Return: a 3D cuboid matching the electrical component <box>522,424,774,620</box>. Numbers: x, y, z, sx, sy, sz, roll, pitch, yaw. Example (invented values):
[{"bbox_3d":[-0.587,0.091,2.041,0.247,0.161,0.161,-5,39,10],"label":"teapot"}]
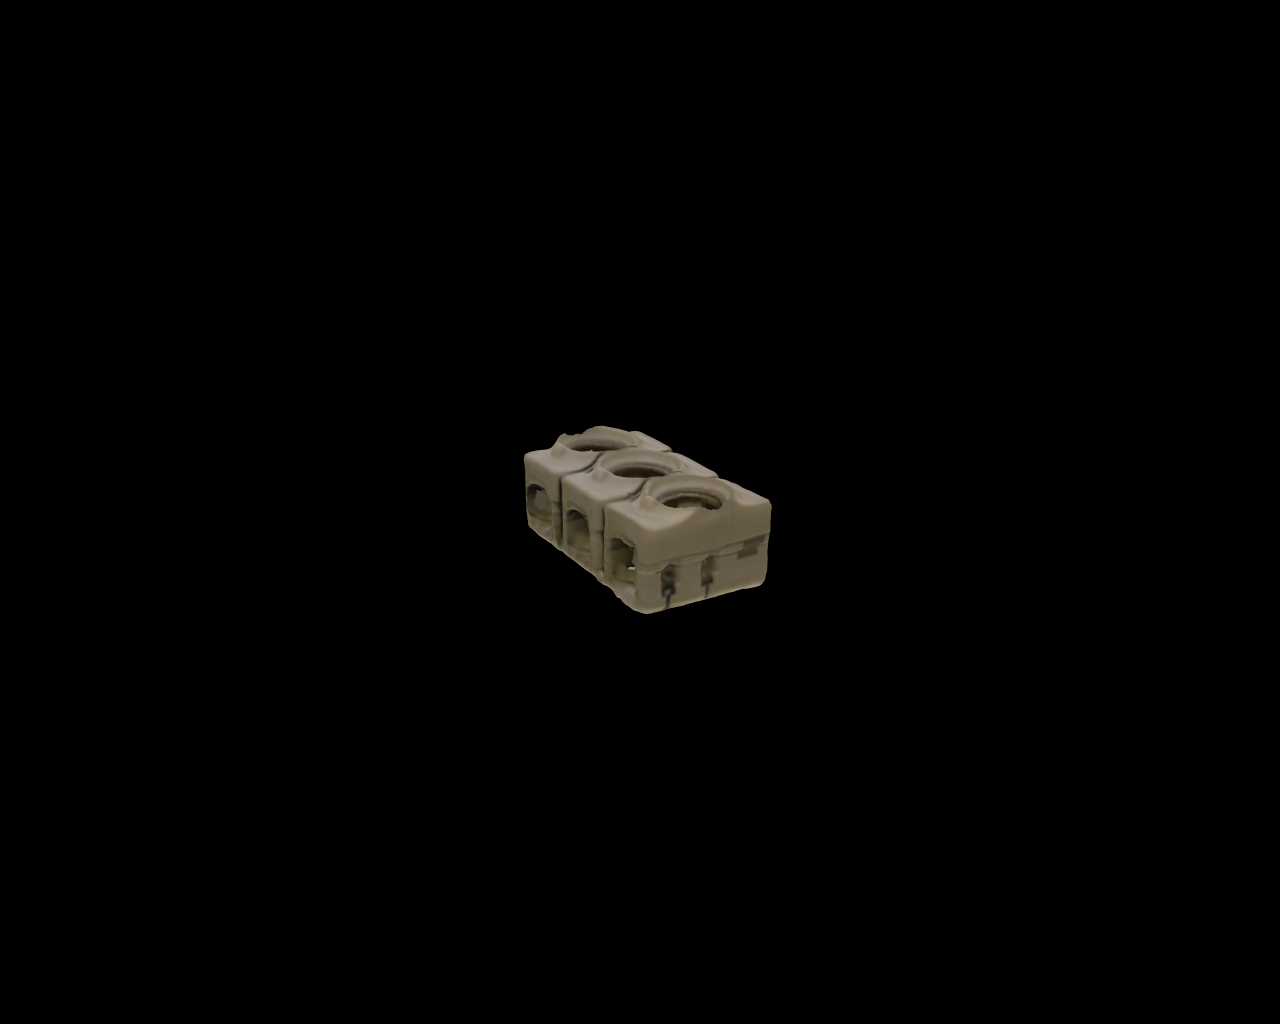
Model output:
[{"bbox_3d":[0.001,-0.003,0.650,0.090,0.061,0.150,-13,26,-29],"label":"electrical component"}]
